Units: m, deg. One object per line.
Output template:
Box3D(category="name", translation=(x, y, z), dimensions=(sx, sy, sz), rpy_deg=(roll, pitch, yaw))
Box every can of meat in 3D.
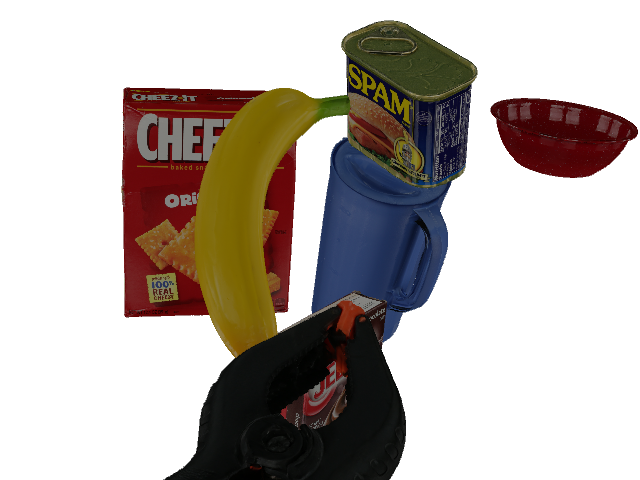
Box3D(category="can of meat", translation=(0.061, -0.096, 0.764), dimensions=(0.057, 0.084, 0.102), rpy_deg=(-28, 47, -26))

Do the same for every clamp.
Box3D(category="clamp", translation=(-0.008, 0.092, 0.388), dimensions=(0.120, 0.039, 0.171), rpy_deg=(25, 49, 18))

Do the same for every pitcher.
Box3D(category="pitcher", translation=(0.064, 0.012, 1.211), dimensions=(0.145, 0.243, 0.149), rpy_deg=(14, 40, 4))

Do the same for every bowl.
Box3D(category="bowl", translation=(0.265, -0.110, 1.183), dimensions=(0.162, 0.055, 0.162), rpy_deg=(5, 23, -2))

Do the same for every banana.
Box3D(category="banana", translation=(-0.035, -0.020, 0.596), dimensions=(0.069, 0.197, 0.037), rpy_deg=(12, -32, 6))

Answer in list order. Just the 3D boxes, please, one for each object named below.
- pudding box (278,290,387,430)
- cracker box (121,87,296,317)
Box3D(category="pudding box", translation=(0.007, 0.101, 0.871), dimensions=(0.039, 0.090, 0.113), rpy_deg=(20, 28, 29))
Box3D(category="cracker box", translation=(-0.108, -0.034, 1.030), dimensions=(0.164, 0.214, 0.072), rpy_deg=(0, 20, -10))
